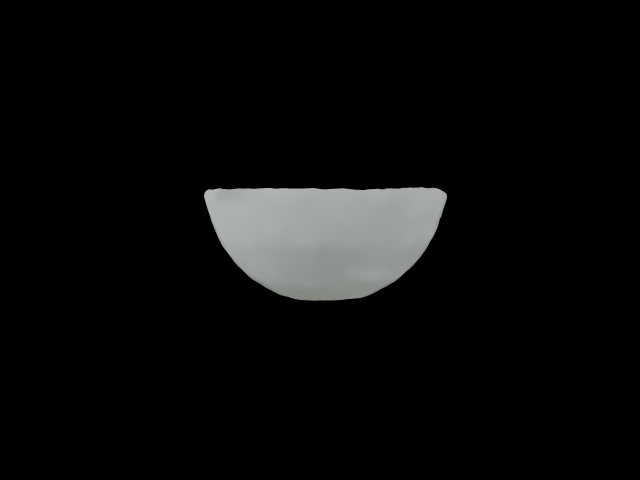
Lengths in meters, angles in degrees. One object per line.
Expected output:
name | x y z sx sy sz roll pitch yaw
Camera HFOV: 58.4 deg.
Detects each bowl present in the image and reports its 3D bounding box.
bowl | 0.004 0.001 0.400 0.167 0.075 0.167 0 4 0
